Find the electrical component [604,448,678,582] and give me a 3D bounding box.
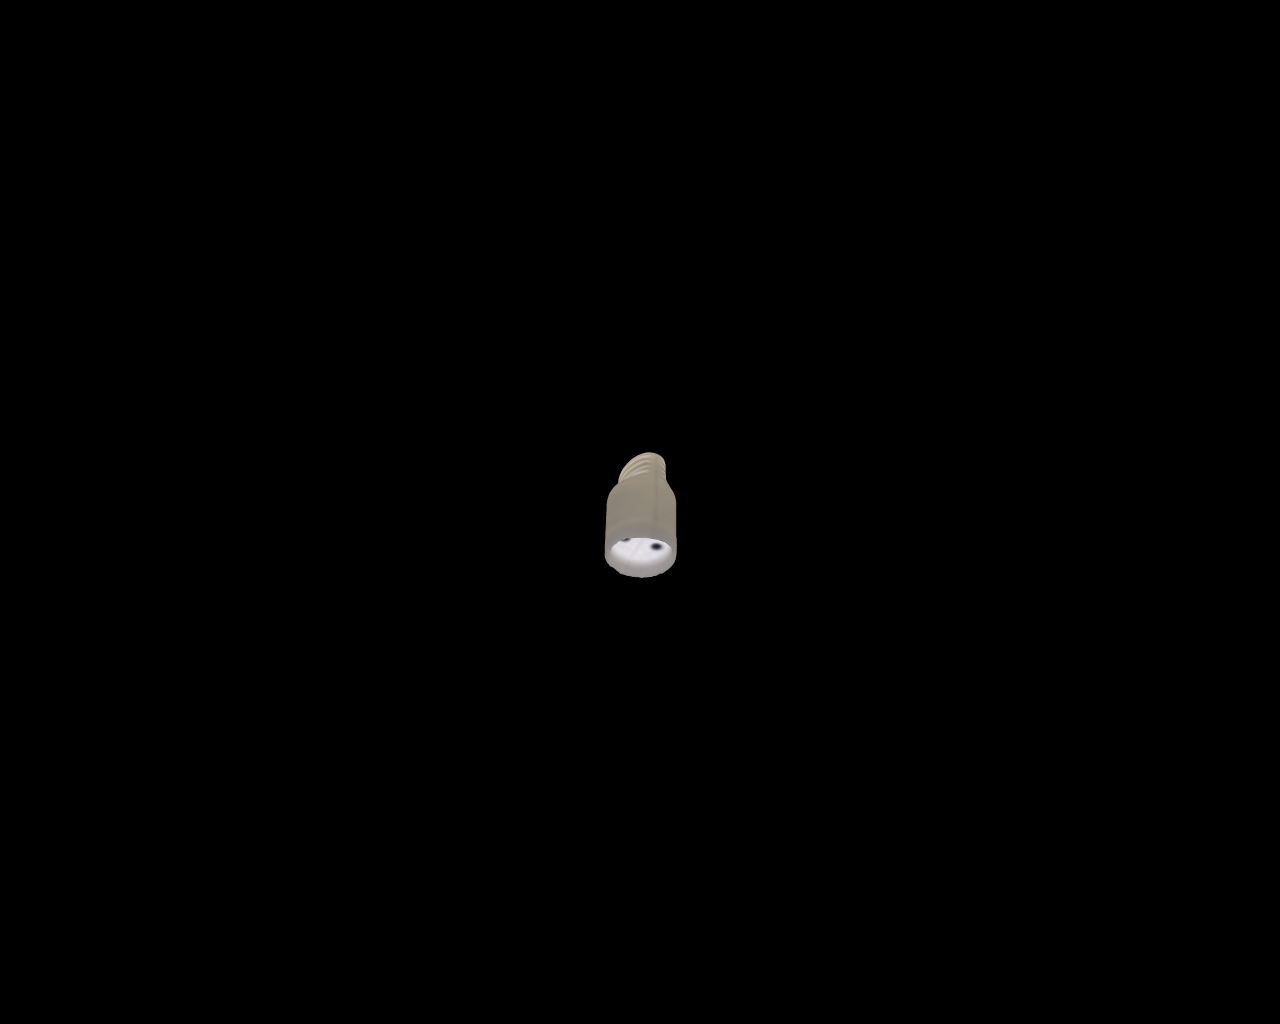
[{"bbox_3d":[0.001,-0.003,0.650,0.043,0.081,0.043,0,-41,0],"label":"electrical component"}]
